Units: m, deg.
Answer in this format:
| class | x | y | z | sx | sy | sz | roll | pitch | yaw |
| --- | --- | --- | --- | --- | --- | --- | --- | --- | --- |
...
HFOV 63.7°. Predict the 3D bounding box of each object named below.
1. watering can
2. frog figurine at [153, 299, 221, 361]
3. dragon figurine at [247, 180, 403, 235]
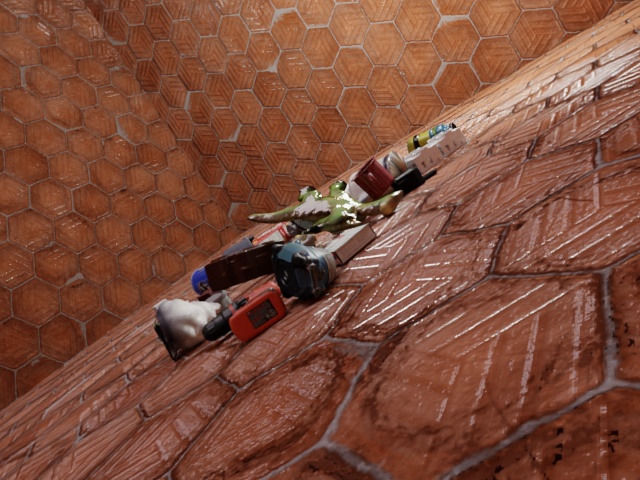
| class | x | y | z | sx | sy | sz | roll | pitch | yaw |
| --- | --- | --- | --- | --- | --- | --- | --- | --- | --- |
| watering can | 0.146 | -0.145 | 1.505 | 0.222 | 0.103 | 0.356 | -27 | 24 | 30 |
| frog figurine | -0.300 | 0.184 | 1.209 | 0.161 | 0.120 | 0.139 | -27 | 37 | -29 |
| dragon figurine | 0.004 | -0.064 | 1.281 | 0.410 | 0.121 | 0.245 | -13 | 12 | 3 |
